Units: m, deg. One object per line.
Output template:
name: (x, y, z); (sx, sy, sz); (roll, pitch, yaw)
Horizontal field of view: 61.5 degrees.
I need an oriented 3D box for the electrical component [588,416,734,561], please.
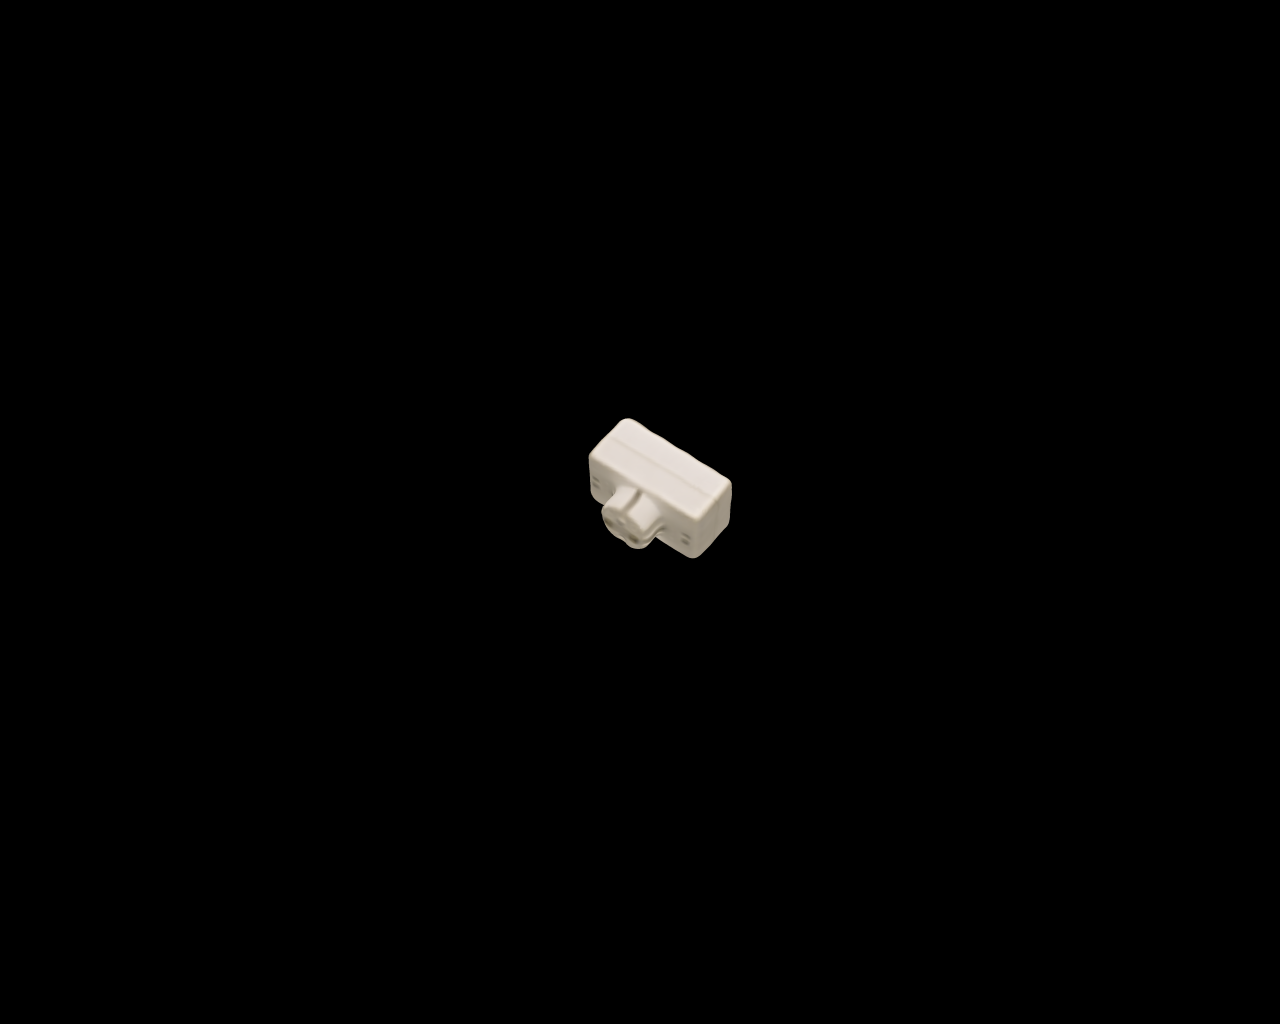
electrical component: (0.001, -0.003, 0.650); (0.083, 0.076, 0.047); (33, -29, 21)
